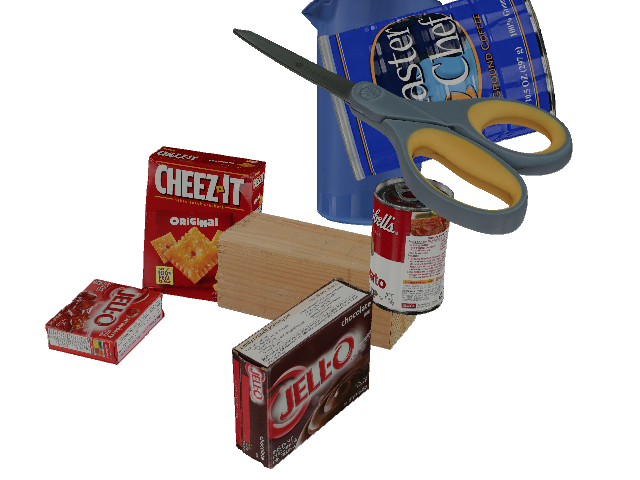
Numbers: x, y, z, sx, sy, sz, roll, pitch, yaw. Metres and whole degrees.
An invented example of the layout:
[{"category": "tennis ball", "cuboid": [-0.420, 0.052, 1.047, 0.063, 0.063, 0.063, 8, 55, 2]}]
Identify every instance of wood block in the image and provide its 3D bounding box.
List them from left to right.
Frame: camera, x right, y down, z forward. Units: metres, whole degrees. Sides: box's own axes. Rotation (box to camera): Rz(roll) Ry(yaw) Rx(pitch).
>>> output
[{"category": "wood block", "cuboid": [-0.002, 0.041, 1.174, 0.206, 0.091, 0.090, 13, 25, 20]}]

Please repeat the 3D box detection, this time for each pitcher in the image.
[{"category": "pitcher", "cuboid": [0.066, -0.142, 1.145, 0.149, 0.243, 0.144, 7, 9, 24]}]

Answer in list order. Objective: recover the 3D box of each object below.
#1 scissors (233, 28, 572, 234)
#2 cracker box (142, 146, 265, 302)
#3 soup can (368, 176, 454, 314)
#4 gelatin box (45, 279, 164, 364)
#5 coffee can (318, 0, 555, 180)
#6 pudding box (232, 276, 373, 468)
[{"category": "scissors", "cuboid": [0.045, -0.073, 0.546, 0.096, 0.016, 0.202, -24, 50, -23]}, {"category": "cracker box", "cuboid": [-0.175, -0.019, 1.588, 0.164, 0.214, 0.072, 9, 19, 9]}, {"category": "soup can", "cuboid": [0.077, 0.004, 0.921, 0.068, 0.102, 0.068, 2, 26, -1]}, {"category": "gelatin box", "cuboid": [-0.196, 0.072, 0.979, 0.073, 0.030, 0.089, 11, 31, 19]}, {"category": "coffee can", "cuboid": [0.079, -0.108, 0.733, 0.140, 0.103, 0.103, -15, -1, 5]}, {"category": "pudding box", "cuboid": [-0.011, 0.090, 0.741, 0.039, 0.090, 0.113, 25, 41, 30]}]
